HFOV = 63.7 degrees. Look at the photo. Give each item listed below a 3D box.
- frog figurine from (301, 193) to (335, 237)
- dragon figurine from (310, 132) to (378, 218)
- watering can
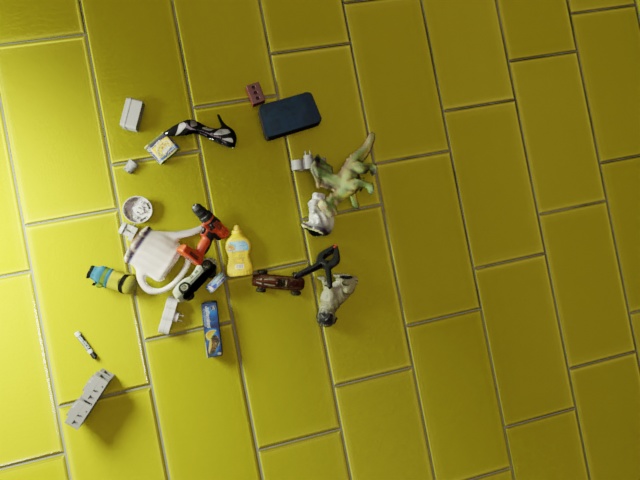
[{"bbox_3d":[0.006,-0.100,1.987,0.136,0.123,0.161,32,73,-40],"label":"frog figurine"},{"bbox_3d":[0.085,-0.266,1.987,0.242,0.120,0.417,16,69,-19],"label":"dragon figurine"},{"bbox_3d":[-0.567,0.026,1.898,0.223,0.103,0.352,32,71,-8],"label":"watering can"}]
